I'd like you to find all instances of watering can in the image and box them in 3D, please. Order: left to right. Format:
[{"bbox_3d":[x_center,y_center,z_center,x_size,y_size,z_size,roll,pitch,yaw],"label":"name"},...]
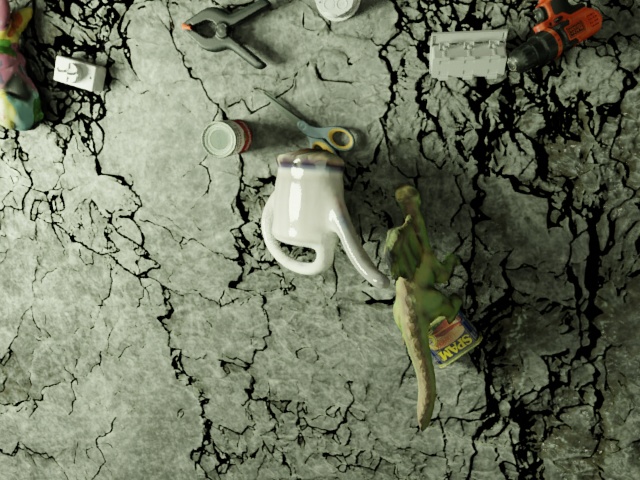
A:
[{"bbox_3d":[0.003,-0.045,0.885,0.349,0.104,0.223,12,100,50],"label":"watering can"}]

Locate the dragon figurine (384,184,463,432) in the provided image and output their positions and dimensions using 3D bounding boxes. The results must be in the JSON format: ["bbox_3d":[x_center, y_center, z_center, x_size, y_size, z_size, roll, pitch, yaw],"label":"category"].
[{"bbox_3d":[0.150,0.078,0.862,0.121,0.420,0.238,-13,140,27],"label":"dragon figurine"}]
